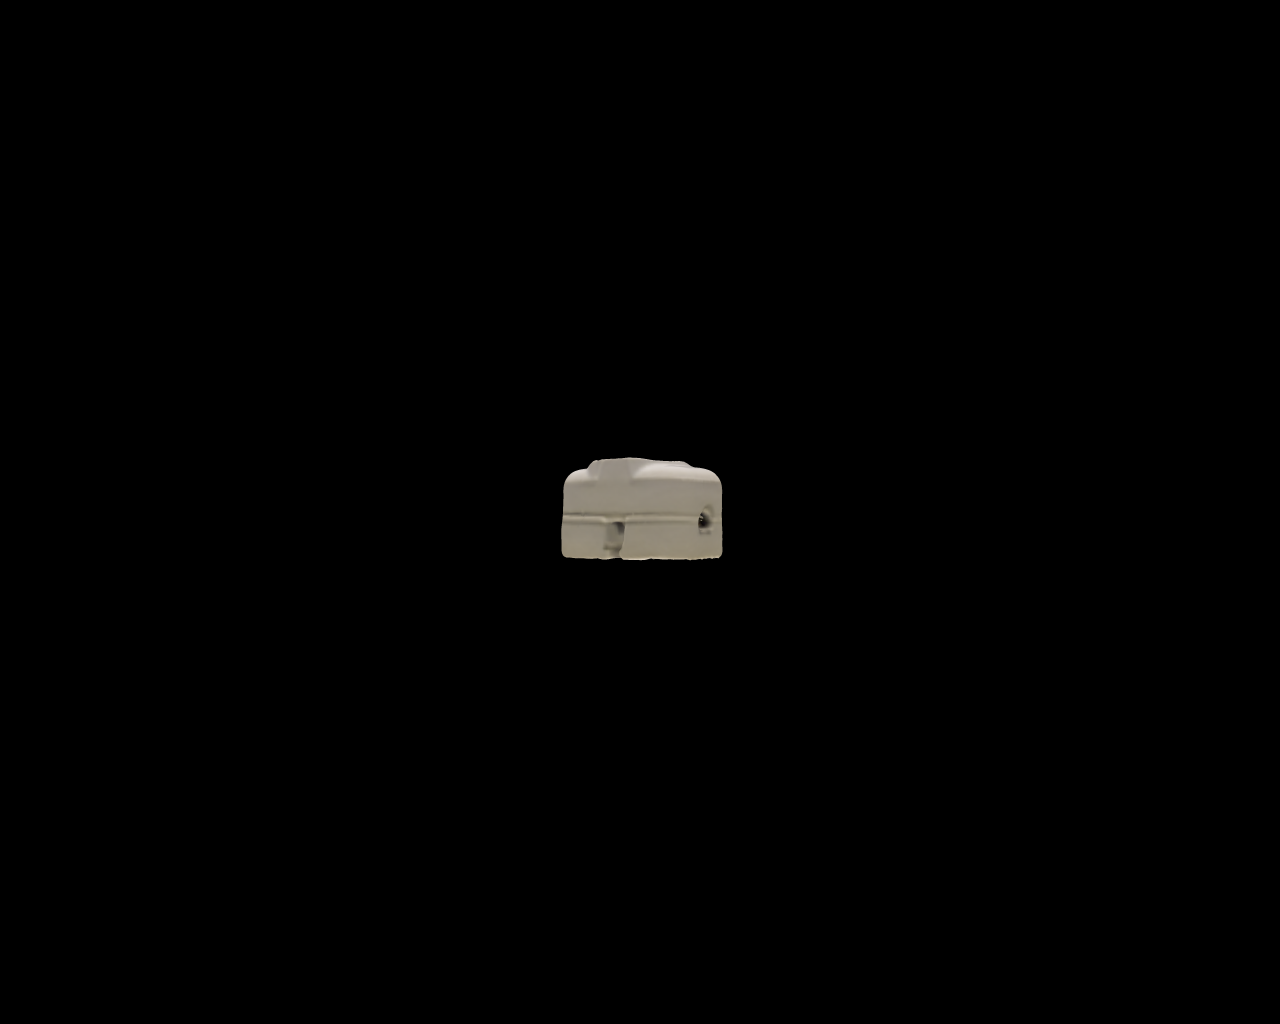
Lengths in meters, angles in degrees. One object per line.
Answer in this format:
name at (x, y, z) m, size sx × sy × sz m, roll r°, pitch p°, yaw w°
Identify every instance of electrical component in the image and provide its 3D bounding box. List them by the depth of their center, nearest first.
electrical component at (0.001, -0.003, 0.650) m, size 0.095 × 0.059 × 0.054 m, roll 0°, pitch 0°, yaw 37°
